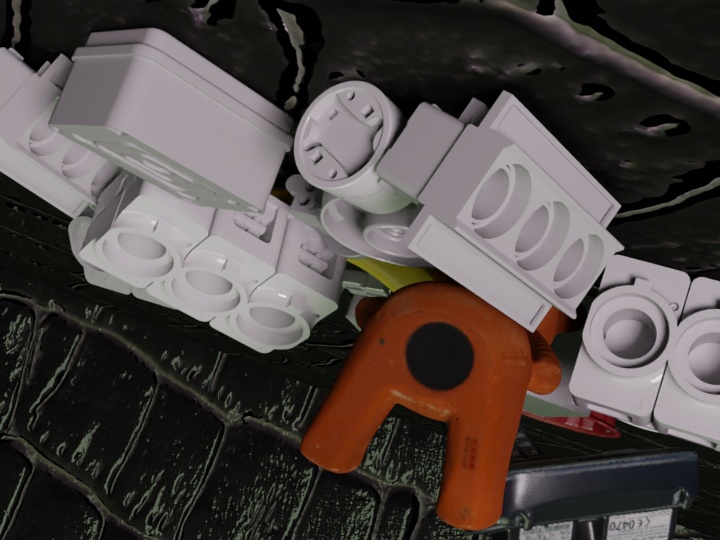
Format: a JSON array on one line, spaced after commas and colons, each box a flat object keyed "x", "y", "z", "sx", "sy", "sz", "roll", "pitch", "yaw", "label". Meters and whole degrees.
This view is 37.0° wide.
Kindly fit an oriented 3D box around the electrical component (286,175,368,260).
[{"x": -0.008, "y": -0.037, "z": 0.684, "sx": 0.066, "sy": 0.048, "sz": 0.055, "roll": 14, "pitch": 161, "yaw": 29, "label": "electrical component"}]

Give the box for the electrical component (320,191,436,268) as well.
[{"x": 0.026, "y": -0.043, "z": 0.601, "sx": 0.099, "sy": 0.064, "sz": 0.099, "roll": 11, "pitch": 158, "yaw": 5, "label": "electrical component"}]

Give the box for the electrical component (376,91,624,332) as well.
[{"x": 0.067, "y": -0.028, "z": 0.513, "sx": 0.063, "sy": 0.078, "sz": 0.121, "roll": 37, "pitch": -177, "yaw": 41, "label": "electrical component"}]

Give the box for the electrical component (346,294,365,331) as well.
[{"x": 0.027, "y": 0.030, "z": 0.931, "sx": 0.050, "sy": 0.055, "sz": 0.089, "roll": 17, "pitch": 169, "yaw": 15, "label": "electrical component"}]

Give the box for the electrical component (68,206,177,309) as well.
[{"x": -0.157, "y": -0.021, "z": 0.871, "sx": 0.150, "sy": 0.062, "sz": 0.089, "roll": 15, "pitch": 124, "yaw": 26, "label": "electrical component"}]

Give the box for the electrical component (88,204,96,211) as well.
[{"x": -0.167, "y": -0.064, "z": 0.800, "sx": 0.078, "sy": 0.057, "sz": 0.058, "roll": 13, "pitch": 168, "yaw": 33, "label": "electrical component"}]

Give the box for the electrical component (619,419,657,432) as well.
[{"x": 0.218, "y": 0.083, "z": 0.830, "sx": 0.099, "sy": 0.064, "sz": 0.099, "roll": 19, "pitch": 170, "yaw": 4, "label": "electrical component"}]

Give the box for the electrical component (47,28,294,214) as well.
[{"x": -0.101, "y": -0.081, "z": 0.592, "sx": 0.078, "sy": 0.057, "sz": 0.113, "roll": 9, "pitch": 165, "yaw": 45, "label": "electrical component"}]

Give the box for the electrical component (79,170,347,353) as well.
[{"x": -0.094, "y": -0.010, "z": 0.706, "sx": 0.150, "sy": 0.061, "sz": 0.089, "roll": 31, "pitch": 139, "yaw": -25, "label": "electrical component"}]

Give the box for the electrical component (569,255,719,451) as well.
[{"x": 0.210, "y": 0.056, "z": 0.637, "sx": 0.150, "sy": 0.089, "sz": 0.061, "roll": 16, "pitch": 169, "yaw": 18, "label": "electrical component"}]

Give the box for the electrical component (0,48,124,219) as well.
[{"x": -0.198, "y": -0.090, "z": 0.700, "sx": 0.063, "sy": 0.078, "sz": 0.121, "roll": 39, "pitch": 176, "yaw": 20, "label": "electrical component"}]

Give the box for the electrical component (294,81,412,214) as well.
[{"x": 0.003, "y": -0.058, "z": 0.528, "sx": 0.055, "sy": 0.055, "sz": 0.047, "roll": 12, "pitch": 171, "yaw": 36, "label": "electrical component"}]

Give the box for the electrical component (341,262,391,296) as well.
[{"x": 0.000, "y": 0.000, "z": 0.860, "sx": 0.055, "sy": 0.048, "sz": 0.066, "roll": 9, "pitch": 167, "yaw": 15, "label": "electrical component"}]
